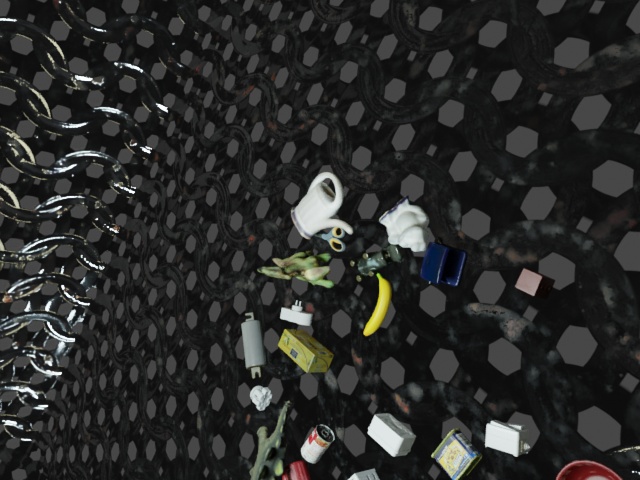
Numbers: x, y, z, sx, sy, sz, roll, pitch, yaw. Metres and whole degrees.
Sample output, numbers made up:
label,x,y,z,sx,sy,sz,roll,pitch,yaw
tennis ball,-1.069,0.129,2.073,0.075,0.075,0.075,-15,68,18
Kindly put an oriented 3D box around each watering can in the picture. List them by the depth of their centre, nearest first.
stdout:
label,x,y,z,sx,sy,sz,roll,pitch,yaw
watering can,0.005,-0.088,1.754,0.221,0.103,0.356,-45,37,25

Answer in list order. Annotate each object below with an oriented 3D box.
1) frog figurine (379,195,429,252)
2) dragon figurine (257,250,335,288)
label,x,y,z,sx,sy,sz,roll,pitch,yaw
frog figurine,0.264,-0.028,1.496,0.138,0.120,0.162,-30,62,-16
dragon figurine,-0.102,0.091,1.743,0.410,0.242,0.122,4,88,43
